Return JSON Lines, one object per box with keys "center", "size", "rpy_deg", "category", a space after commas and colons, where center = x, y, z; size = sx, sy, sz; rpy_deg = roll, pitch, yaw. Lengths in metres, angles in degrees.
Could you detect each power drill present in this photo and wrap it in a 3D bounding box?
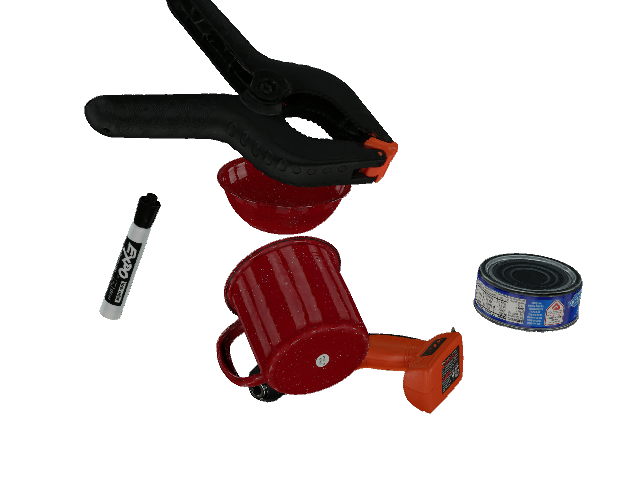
{"center": [0.040, 0.127, 1.098], "size": [0.188, 0.057, 0.184], "rpy_deg": [8, 23, 28], "category": "power drill"}

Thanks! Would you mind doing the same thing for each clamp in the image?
{"center": [-0.044, -0.072, 0.604], "size": [0.171, 0.120, 0.039], "rpy_deg": [30, -28, 6], "category": "clamp"}

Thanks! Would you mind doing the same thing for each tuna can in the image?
{"center": [0.169, 0.041, 0.872], "size": [0.086, 0.034, 0.086], "rpy_deg": [2, 22, -1], "category": "tuna can"}

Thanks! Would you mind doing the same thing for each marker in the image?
{"center": [-0.162, 0.014, 0.912], "size": [0.020, 0.121, 0.020], "rpy_deg": [20, 23, -9], "category": "marker"}

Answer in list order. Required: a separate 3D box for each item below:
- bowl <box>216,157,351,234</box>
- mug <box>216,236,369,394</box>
{"center": [-0.046, -0.051, 1.285], "size": [0.162, 0.055, 0.162], "rpy_deg": [4, 26, -2], "category": "bowl"}
{"center": [-0.025, 0.064, 0.778], "size": [0.117, 0.081, 0.093], "rpy_deg": [-32, -38, 8], "category": "mug"}
